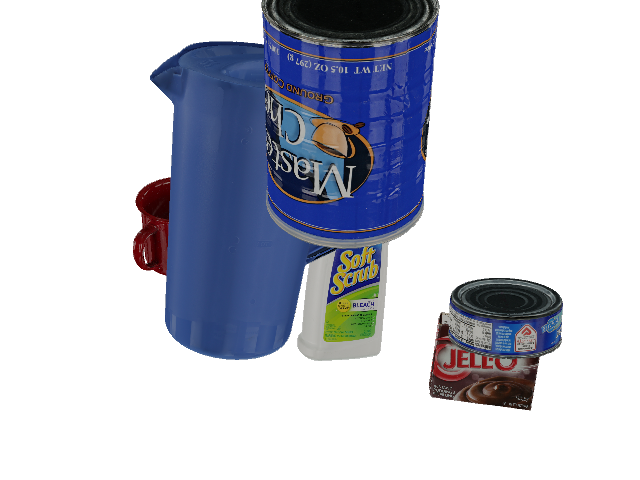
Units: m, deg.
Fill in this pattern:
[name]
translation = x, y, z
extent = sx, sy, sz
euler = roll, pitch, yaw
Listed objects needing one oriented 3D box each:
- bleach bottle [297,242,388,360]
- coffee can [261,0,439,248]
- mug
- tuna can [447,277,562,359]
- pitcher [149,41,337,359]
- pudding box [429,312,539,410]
[bleach bottle]
translation = 0.029, 0.012, 1.254
extent = 0.102, 0.251, 0.068
euler = -2, 16, -17
[coffee can]
translation = 0.016, -0.081, 0.651
extent = 0.103, 0.140, 0.103
euler = 0, 37, 0
[mug]
translation = -0.163, -0.007, 1.182
extent = 0.093, 0.081, 0.117
euler = 21, 39, 25
[tuna can]
translation = 0.140, 0.057, 0.809
extent = 0.086, 0.034, 0.086
euler = -1, 18, 0
[pitcher]
translation = -0.051, -0.030, 0.862
extent = 0.149, 0.243, 0.144
euler = 23, 27, 30
[pudding box]
translation = 0.179, 0.131, 1.160
extent = 0.113, 0.090, 0.039
euler = 6, 23, 4
